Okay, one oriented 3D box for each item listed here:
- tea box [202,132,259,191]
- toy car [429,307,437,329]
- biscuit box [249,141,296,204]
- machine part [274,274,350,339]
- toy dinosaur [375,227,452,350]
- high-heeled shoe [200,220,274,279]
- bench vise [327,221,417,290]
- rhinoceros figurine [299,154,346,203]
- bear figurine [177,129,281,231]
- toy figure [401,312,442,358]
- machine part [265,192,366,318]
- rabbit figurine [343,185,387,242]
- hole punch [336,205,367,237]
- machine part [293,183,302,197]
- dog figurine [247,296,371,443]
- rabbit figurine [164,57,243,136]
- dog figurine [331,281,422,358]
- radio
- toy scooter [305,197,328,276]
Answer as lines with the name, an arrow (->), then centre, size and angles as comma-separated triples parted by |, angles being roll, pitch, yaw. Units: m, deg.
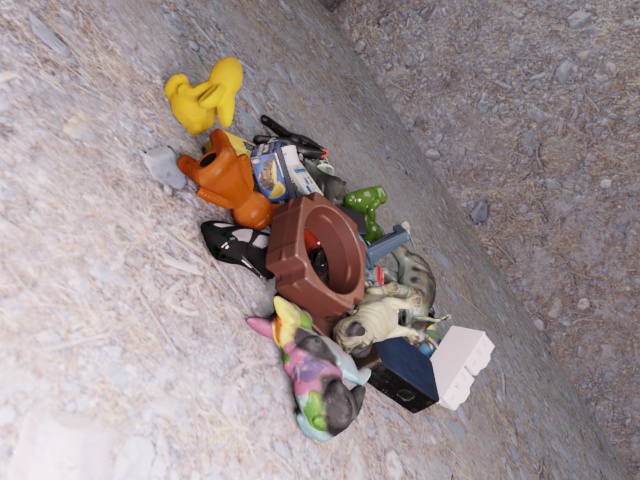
tea box -> -0.167, -0.165, 1.188 | 0.169, 0.068, 0.098 | 12, 46, -55
toy car -> 0.259, 0.179, 1.517 | 0.201, 0.056, 0.073 | 50, 30, -5
biscuit box -> -0.091, -0.104, 1.146 | 0.063, 0.059, 0.202 | -87, 163, -56
machine part -> -0.013, 0.137, 1.069 | 0.179, 0.056, 0.179 | 40, 28, -26
toy dinosaur -> 0.236, 0.113, 1.388 | 0.192, 0.131, 0.405 | 20, 44, -10
high-heeled shoe -> -0.128, 0.003, 1.031 | 0.145, 0.086, 0.249 | 42, 17, 4
bench vise -> 0.116, 0.030, 1.252 | 0.128, 0.241, 0.224 | 66, -9, -26
rhinoceros figurine -> -0.018, -0.154, 1.383 | 0.191, 0.112, 0.073 | 31, 54, 31
bear figurine -> -0.165, -0.099, 1.047 | 0.195, 0.120, 0.132 | 50, -2, -42
toy figure -> 0.271, 0.253, 1.406 | 0.089, 0.082, 0.180 | 56, 7, -48
machine part -> -0.004, 0.029, 1.009 | 0.201, 0.087, 0.201 | 38, 45, -39
rabbit figurine -> 0.139, -0.063, 1.562 | 0.159, 0.121, 0.170 | -14, 84, -61
hole punch -> 0.051, -0.027, 1.401 | 0.116, 0.092, 0.142 | 20, 35, -14
machine part -> -0.047, -0.061, 1.256 | 0.039, 0.084, 0.138 | -33, 95, -42
dog figurine -> -0.030, 0.200, 0.895 | 0.219, 0.108, 0.191 | 46, 27, -6
rabbit figurine -> -0.234, -0.313, 1.140 | 0.121, 0.173, 0.162 | 37, 23, -40
dog figurine -> 0.082, 0.153, 1.056 | 0.190, 0.172, 0.121 | -7, 93, -31
radio -> 0.165, 0.278, 1.185 | 0.229, 0.073, 0.131 | 38, 29, -28
toy scooter -> -0.002, -0.004, 1.190 | 0.135, 0.075, 0.184 | 81, 7, -74
